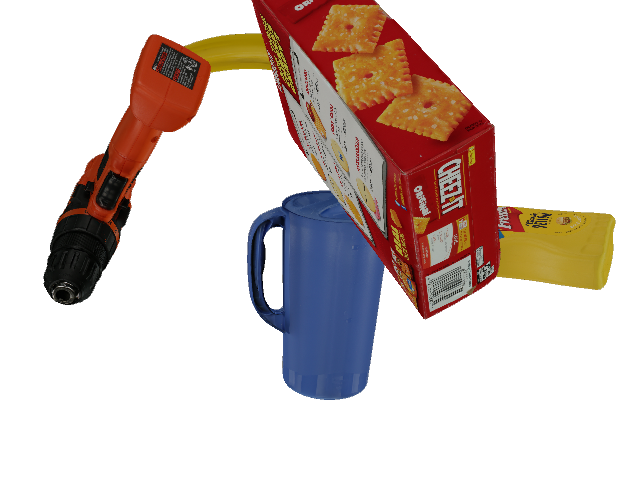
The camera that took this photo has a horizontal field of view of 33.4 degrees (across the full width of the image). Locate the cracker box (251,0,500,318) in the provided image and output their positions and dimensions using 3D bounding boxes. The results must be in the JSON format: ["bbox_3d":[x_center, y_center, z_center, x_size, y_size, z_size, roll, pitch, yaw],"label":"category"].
[{"bbox_3d":[0.039,-0.077,0.732,0.072,0.214,0.164,-28,-36,-9],"label":"cracker box"}]

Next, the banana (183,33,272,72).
[{"bbox_3d":[-0.069,-0.186,1.098,0.198,0.037,0.069,10,44,20],"label":"banana"}]

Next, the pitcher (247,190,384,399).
[{"bbox_3d":[0.002,0.067,1.305,0.149,0.243,0.144,14,20,27],"label":"pitcher"}]

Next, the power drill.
[{"bbox_3d":[-0.159,-0.058,0.851,0.057,0.188,0.184,27,33,-17],"label":"power drill"}]

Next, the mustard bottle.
[{"bbox_3d":[0.167,0.000,0.976,0.192,0.058,0.096,6,28,19],"label":"mustard bottle"}]
